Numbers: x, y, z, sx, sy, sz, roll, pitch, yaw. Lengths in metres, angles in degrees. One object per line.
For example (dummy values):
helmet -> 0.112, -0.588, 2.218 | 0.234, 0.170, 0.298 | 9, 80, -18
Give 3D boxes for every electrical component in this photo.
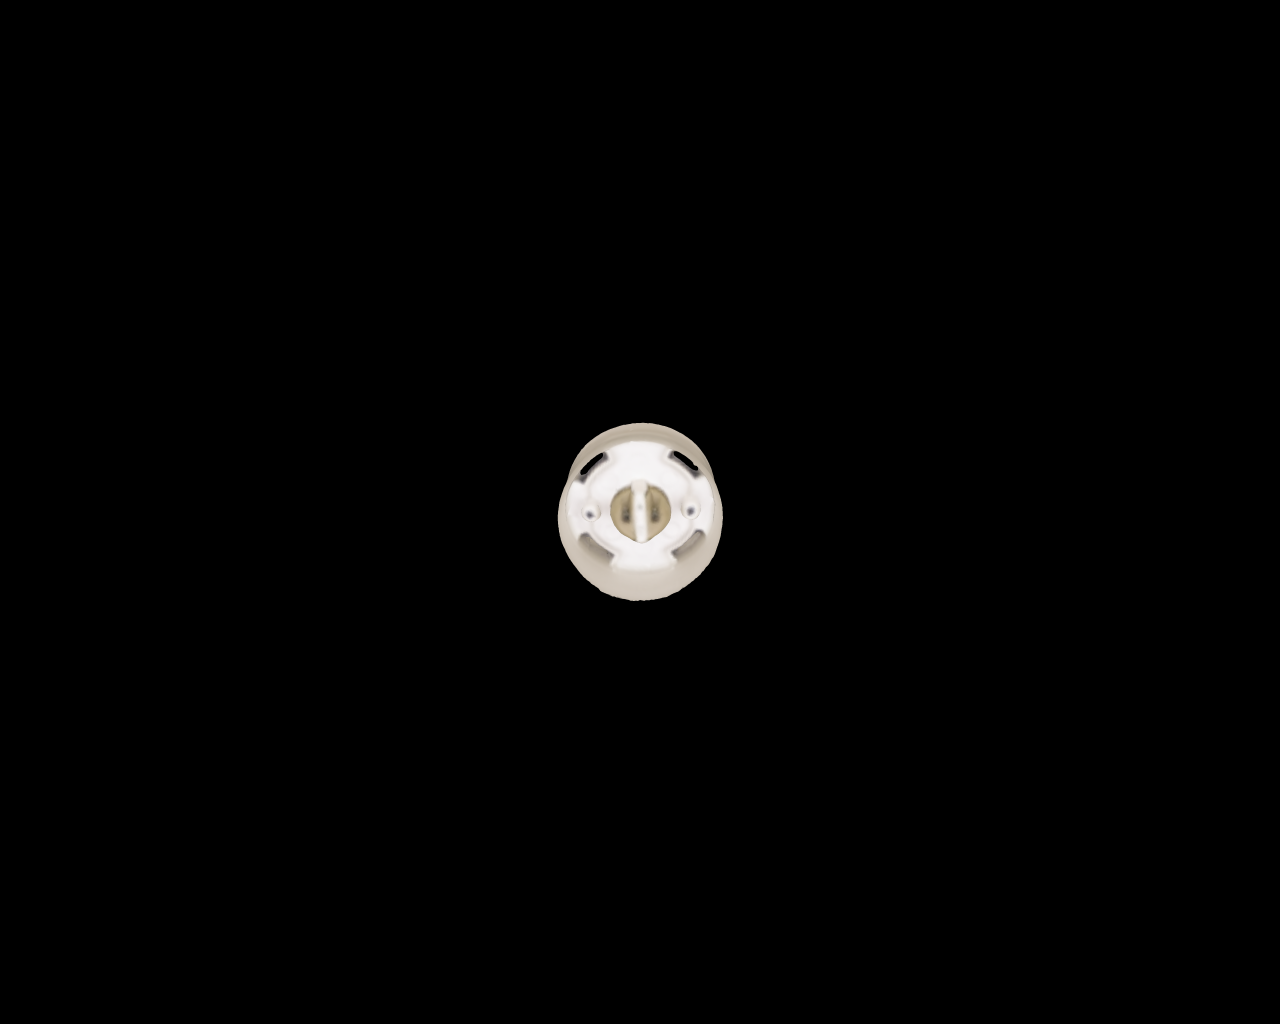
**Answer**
electrical component -> 0.001, -0.003, 0.650 | 0.099, 0.099, 0.064 | 0, 30, 0
